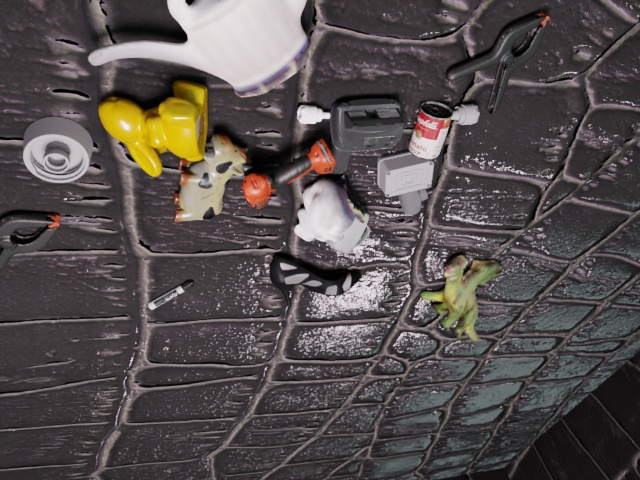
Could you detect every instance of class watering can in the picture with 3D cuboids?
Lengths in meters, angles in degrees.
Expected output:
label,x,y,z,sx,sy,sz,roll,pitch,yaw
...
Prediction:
label,x,y,z,sx,sy,sz,roll,pitch,yaw
watering can,-0.156,-0.312,0.797,0.346,0.106,0.220,-31,136,9

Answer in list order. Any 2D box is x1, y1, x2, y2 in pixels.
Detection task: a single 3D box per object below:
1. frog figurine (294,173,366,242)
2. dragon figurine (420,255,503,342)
label,x,y,z,sx,sy,sz,roll,pitch,yaw
frog figurine,0.003,-0.056,1.112,0.158,0.125,0.136,-27,104,17
dragon figurine,0.451,0.163,1.524,0.241,0.124,0.405,-46,134,12
